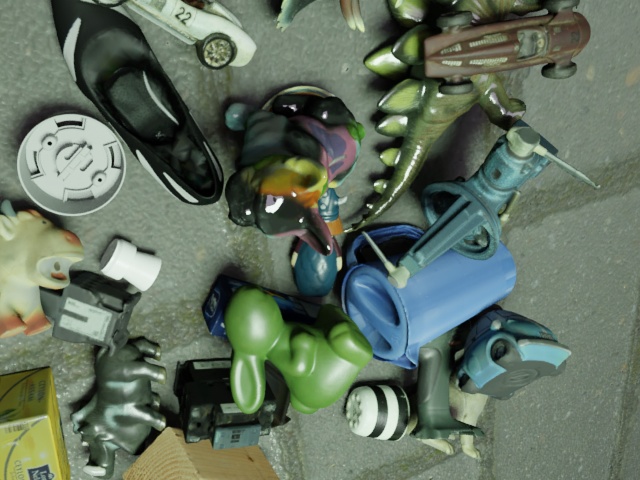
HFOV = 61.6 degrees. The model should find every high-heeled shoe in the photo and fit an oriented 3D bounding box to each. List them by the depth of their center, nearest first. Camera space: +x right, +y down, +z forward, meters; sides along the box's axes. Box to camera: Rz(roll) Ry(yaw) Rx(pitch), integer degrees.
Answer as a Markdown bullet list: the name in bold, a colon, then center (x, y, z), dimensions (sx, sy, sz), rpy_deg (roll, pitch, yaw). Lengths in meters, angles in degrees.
- **high-heeled shoe**: center (-0.176, -0.140, 0.514), dimensions (0.086, 0.145, 0.248), rpy_deg (-36, 124, -8)

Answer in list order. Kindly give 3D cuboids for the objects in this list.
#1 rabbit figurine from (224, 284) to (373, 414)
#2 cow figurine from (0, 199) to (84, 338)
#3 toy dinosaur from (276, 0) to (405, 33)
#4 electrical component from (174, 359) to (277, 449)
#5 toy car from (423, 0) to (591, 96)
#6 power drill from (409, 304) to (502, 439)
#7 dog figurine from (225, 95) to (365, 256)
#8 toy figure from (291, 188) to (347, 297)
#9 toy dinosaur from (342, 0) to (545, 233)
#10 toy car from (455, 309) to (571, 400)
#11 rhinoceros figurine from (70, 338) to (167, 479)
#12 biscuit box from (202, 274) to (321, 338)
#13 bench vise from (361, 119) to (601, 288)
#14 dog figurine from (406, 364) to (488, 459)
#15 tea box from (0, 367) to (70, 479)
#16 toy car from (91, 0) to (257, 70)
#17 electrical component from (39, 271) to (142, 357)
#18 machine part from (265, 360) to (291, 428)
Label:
- **rabbit figurine**: center (-0.049, 0.125, 0.657), dimensions (0.170, 0.121, 0.159), rpy_deg (35, 100, -14)
- **cow figurine**: center (-0.334, 0.043, 0.552), dimensions (0.195, 0.085, 0.127), rpy_deg (-25, 85, 2)
- **toy dinosaur**: center (-0.100, -0.313, 0.498), dimensions (0.405, 0.131, 0.192), rpy_deg (6, 109, -20)
- **electrical component**: center (-0.124, 0.212, 0.700), dimensions (0.115, 0.134, 0.058), rpy_deg (2, 110, -23)
- **toy car**: center (0.212, -0.216, 0.598), dimensions (0.202, 0.053, 0.089), rpy_deg (-13, 117, -14)
- **power drill**: center (0.203, 0.199, 0.832), dimensions (0.232, 0.086, 0.207), rpy_deg (3, 79, -21)
- **dog figurine**: center (-0.012, -0.072, 0.553), dimensions (0.191, 0.219, 0.108), rpy_deg (-12, 121, -18)
- **toy figure**: center (-0.003, -0.002, 0.708), dimensions (0.064, 0.058, 0.154), rpy_deg (-3, 108, -30)
- **toy dinosaur**: center (0.159, -0.211, 0.670), dimensions (0.198, 0.105, 0.470), rpy_deg (11, 107, -22)
- **toy car**: center (0.260, 0.154, 0.758), dimensions (0.109, 0.103, 0.161), rpy_deg (15, 138, -21)
- **rhinoceros figurine**: center (-0.253, 0.215, 0.678), dimensions (0.112, 0.073, 0.190), rpy_deg (5, 110, -28)
- **biscuit box**: center (-0.056, 0.111, 0.730), dimensions (0.202, 0.059, 0.062), rpy_deg (21, 102, -30)
- **bench vise**: center (0.175, -0.031, 0.645), dimensions (0.240, 0.223, 0.129), rpy_deg (-39, 86, -19)
- **dog figurine**: center (0.224, 0.248, 0.910), dimensions (0.172, 0.121, 0.190), rpy_deg (21, 88, -33)
- **tea box**: center (-0.343, 0.251, 0.638), dimensions (0.068, 0.098, 0.169), rpy_deg (-8, 116, -21)
- **toy car**: center (-0.149, -0.228, 0.511), dimensions (0.201, 0.074, 0.056), rpy_deg (21, 118, -44)
- **electrical component**: center (-0.276, 0.079, 0.617), dimensions (0.119, 0.048, 0.074), rpy_deg (18, 103, -1)
- **machine part**: center (-0.057, 0.213, 0.773), dimensions (0.039, 0.084, 0.138), rpy_deg (-32, 145, -55)
